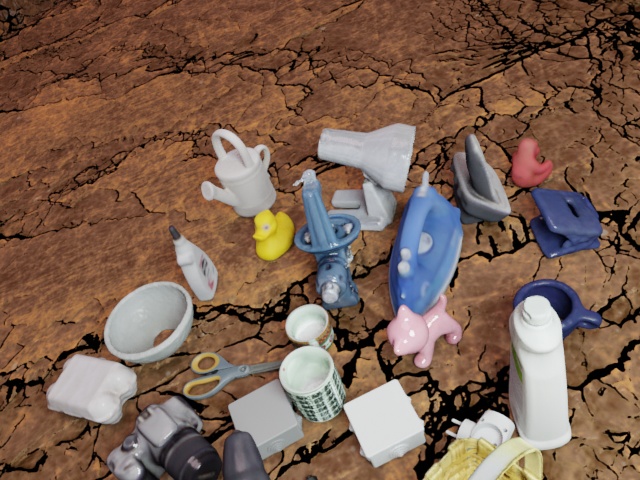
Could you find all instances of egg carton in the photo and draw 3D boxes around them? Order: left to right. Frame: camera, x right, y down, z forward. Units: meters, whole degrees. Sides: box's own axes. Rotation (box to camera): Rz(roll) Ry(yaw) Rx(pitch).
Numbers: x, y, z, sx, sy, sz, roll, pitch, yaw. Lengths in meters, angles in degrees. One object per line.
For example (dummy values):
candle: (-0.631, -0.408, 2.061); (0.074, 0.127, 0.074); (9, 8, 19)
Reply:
egg carton: (-0.391, 0.257, 0.987); (0.150, 0.069, 0.107); (4, 50, 23)

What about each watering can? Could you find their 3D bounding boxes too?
watering can: (-0.171, -0.143, 1.192); (0.100, 0.194, 0.173); (3, 50, 22)

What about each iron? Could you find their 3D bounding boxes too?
iron: (0.164, 0.013, 0.963); (0.118, 0.142, 0.258); (4, 50, 23)

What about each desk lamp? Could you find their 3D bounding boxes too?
desk lamp: (0.088, -0.119, 1.062); (0.202, 0.214, 0.118); (1, 49, 21)

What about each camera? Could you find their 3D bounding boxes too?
camera: (-0.223, 0.318, 0.846); (0.136, 0.101, 0.143); (27, 62, 37)

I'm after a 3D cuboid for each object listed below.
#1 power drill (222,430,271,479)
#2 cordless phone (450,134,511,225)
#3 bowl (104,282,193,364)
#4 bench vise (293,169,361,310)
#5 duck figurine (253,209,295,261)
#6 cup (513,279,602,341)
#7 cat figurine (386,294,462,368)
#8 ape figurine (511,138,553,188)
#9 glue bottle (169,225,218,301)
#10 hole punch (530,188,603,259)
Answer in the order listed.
power drill: (-0.055, 0.364, 0.666); (0.075, 0.209, 0.229); (-20, 45, 2)
cordless phone: (0.281, -0.132, 1.024); (0.094, 0.185, 0.147); (-14, 45, 7)
bowl: (-0.298, 0.161, 1.039); (0.167, 0.075, 0.167); (-10, 46, 11)
bench vise: (0.020, -0.001, 0.972); (0.121, 0.220, 0.207); (-24, 45, -2)
duck figurine: (-0.098, -0.023, 1.131); (0.077, 0.086, 0.105); (10, 53, 28)
cup: (0.342, 0.120, 0.830); (0.117, 0.095, 0.092); (12, 54, 29)
cat figurine: (0.151, 0.133, 0.871); (0.128, 0.118, 0.067); (-38, 47, -16)
ape figurine: (0.389, -0.149, 1.067); (0.076, 0.092, 0.077); (-31, 46, -10)
glue bottle: (-0.240, 0.035, 1.066); (0.037, 0.173, 0.078); (-13, 46, 9)
hole punch: (0.411, -0.039, 0.957); (0.101, 0.091, 0.108); (-14, 45, 7)
